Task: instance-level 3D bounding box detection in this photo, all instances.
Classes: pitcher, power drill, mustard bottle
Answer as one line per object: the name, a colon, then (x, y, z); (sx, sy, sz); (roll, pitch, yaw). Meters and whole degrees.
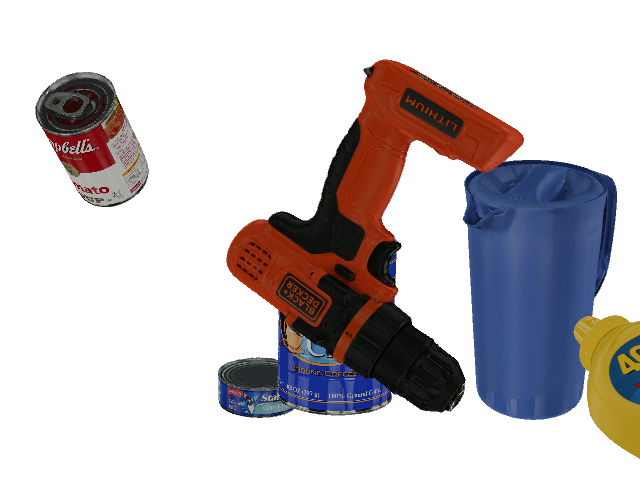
pitcher: (0.218, 0.047, 1.059); (0.149, 0.243, 0.145); (1, 24, 10)
power drill: (0.049, -0.006, 0.684); (0.184, 0.188, 0.057); (35, 13, 15)
mustard bottle: (0.213, 0.096, 0.618); (0.096, 0.058, 0.192); (-19, 31, -19)

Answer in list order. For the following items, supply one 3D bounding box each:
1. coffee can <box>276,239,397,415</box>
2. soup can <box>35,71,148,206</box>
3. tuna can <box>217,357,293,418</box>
coffee can: (0.014, 0.067, 0.925); (0.103, 0.140, 0.103); (1, 12, 0)
soup can: (-0.192, -0.084, 0.909); (0.068, 0.068, 0.102); (0, -34, 11)
tuna can: (-0.064, 0.152, 1.104); (0.086, 0.034, 0.086); (1, 14, -1)
